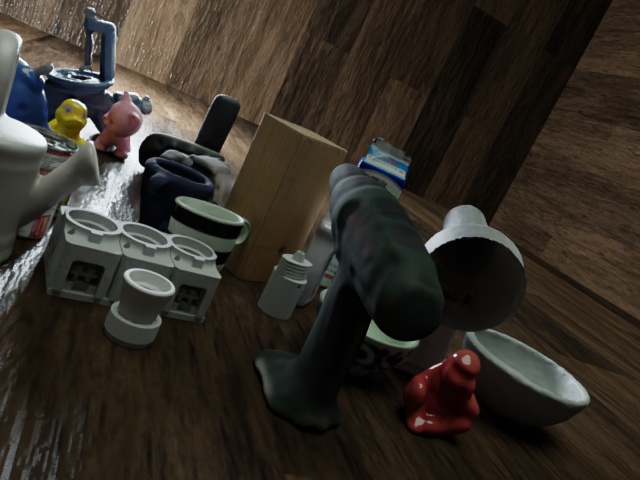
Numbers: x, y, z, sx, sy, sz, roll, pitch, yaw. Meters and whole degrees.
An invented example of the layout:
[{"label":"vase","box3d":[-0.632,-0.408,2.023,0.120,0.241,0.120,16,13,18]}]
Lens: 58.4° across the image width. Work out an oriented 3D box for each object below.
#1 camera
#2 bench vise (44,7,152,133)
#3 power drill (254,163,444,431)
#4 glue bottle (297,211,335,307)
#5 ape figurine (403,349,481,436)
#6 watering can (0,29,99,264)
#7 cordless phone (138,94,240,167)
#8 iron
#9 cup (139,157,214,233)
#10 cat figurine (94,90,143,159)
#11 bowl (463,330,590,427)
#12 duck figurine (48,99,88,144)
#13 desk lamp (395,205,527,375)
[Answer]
[{"label":"camera","box3d":[-0.204,-0.086,0.871,0.143,0.101,0.137,29,13,15]},{"label":"bench vise","box3d":[-0.422,-0.317,1.103,0.121,0.220,0.208,34,15,32]},{"label":"power drill","box3d":[0.018,0.049,0.517,0.076,0.208,0.229,20,14,-25]},{"label":"glue bottle","box3d":[0.007,0.003,0.762,0.037,0.173,0.078,26,13,3]},{"label":"ape figurine","box3d":[0.131,0.153,0.587,0.077,0.092,0.076,28,13,12]},{"label":"watering can","box3d":[-0.282,-0.081,0.490,0.173,0.194,0.100,11,19,-49]},{"label":"cordless phone","box3d":[-0.233,-0.190,1.039,0.148,0.185,0.093,16,16,-37]},{"label":"iron","box3d":[-0.480,-0.217,0.769,0.258,0.141,0.119,26,13,1]},{"label":"cup","box3d":[-0.199,-0.046,0.735,0.091,0.095,0.118,27,13,3]},{"label":"cat figurine","box3d":[-0.360,-0.214,1.041,0.067,0.118,0.127,20,14,-23]},{"label":"bowl","box3d":[0.245,0.183,0.725,0.167,0.075,0.167,25,13,-6]},{"label":"duck figurine","box3d":[-0.401,-0.183,0.912,0.078,0.086,0.104,15,17,-40]},{"label":"desk lamp","box3d":[0.151,0.064,0.706,0.118,0.213,0.203,25,13,-3]}]
